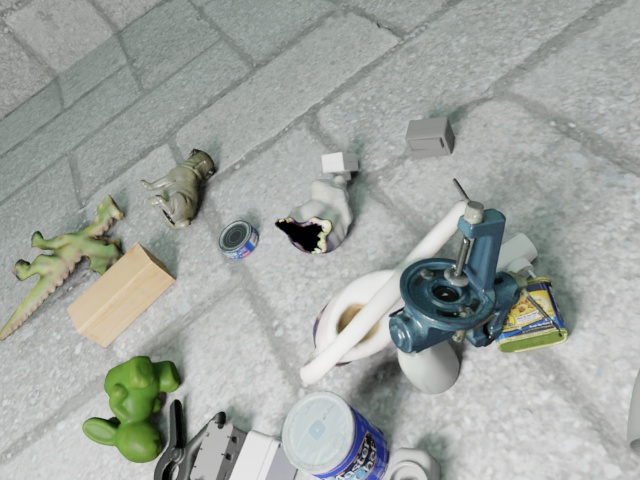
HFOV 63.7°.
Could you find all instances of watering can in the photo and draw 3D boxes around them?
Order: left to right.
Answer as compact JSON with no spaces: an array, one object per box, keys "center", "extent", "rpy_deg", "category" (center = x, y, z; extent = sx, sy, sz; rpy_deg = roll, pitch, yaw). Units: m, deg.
[{"center":[0.094,0.087,0.790],"extent":[0.351,0.104,0.221],"rpy_deg":[-44,-5,-18],"category":"watering can"}]

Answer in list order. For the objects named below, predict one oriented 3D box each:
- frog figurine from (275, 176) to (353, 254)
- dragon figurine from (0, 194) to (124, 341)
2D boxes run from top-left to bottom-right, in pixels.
[{"center":[0.003,-0.051,1.022],"extent":[0.136,0.121,0.163],"rpy_deg":[-17,27,35],"category":"frog figurine"},{"center":[-0.609,0.060,1.282],"extent":[0.242,0.420,0.119],"rpy_deg":[-5,-35,17],"category":"dragon figurine"}]
